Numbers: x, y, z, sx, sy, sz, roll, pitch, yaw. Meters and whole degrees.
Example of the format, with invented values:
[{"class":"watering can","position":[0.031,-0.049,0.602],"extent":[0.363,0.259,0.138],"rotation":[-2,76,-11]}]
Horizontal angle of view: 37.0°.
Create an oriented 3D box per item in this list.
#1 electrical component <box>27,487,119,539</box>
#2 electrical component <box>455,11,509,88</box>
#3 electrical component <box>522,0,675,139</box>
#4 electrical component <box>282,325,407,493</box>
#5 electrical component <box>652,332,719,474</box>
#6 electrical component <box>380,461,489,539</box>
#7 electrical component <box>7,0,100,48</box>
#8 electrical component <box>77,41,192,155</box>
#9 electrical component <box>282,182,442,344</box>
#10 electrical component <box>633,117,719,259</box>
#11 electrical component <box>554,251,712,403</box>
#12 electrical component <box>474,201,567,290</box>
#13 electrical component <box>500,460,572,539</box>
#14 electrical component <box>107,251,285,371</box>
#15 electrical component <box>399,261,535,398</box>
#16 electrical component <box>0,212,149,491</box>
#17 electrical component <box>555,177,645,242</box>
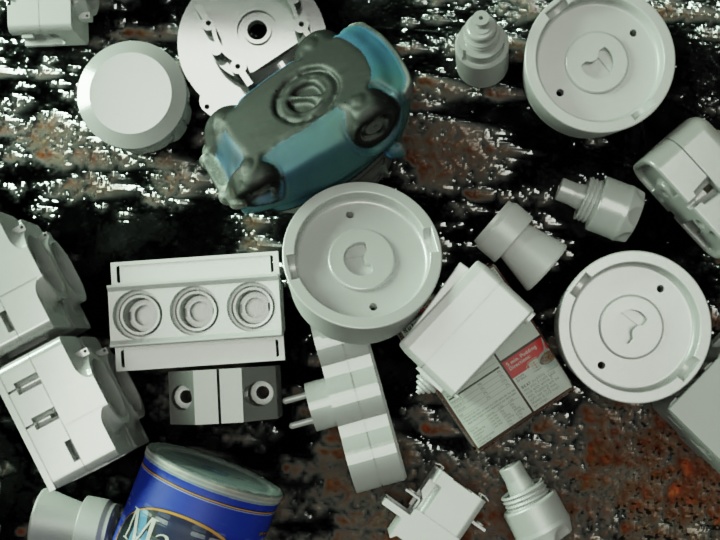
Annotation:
[{"class":"electrical component","position":[-0.210,0.187,0.790],"extent":[0.055,0.045,0.045],"rotation":[10,86,1]},{"class":"electrical component","position":[0.090,-0.167,0.797],"extent":[0.040,0.078,0.040],"rotation":[-2,73,7]},{"class":"electrical component","position":[0.172,-0.149,0.800],"extent":[0.108,0.060,0.108],"rotation":[0,86,1]},{"class":"electrical component","position":[-0.019,0.096,0.790],"extent":[0.074,0.052,0.138],"rotation":[-15,86,0]},{"class":"electrical component","position":[0.300,0.078,0.783],"extent":[0.150,0.061,0.089],"rotation":[-45,87,-2]},{"class":"electrical component","position":[0.057,0.180,0.789],"extent":[0.081,0.042,0.063],"rotation":[35,84,2]},{"class":"electrical component","position":[-0.232,-0.219,0.814],"extent":[0.056,0.050,0.089],"rotation":[-2,87,1]},{"class":"electrical component","position":[-0.167,-0.127,0.807],"extent":[0.080,0.051,0.080],"rotation":[0,86,1]},{"class":"electrical component","position":[0.000,0.000,0.751],"extent":[0.108,0.060,0.108],"rotation":[1,68,-3]},{"class":"electrical component","position":[0.259,-0.063,0.797],"extent":[0.059,0.053,0.095],"rotation":[-41,87,-2]},{"class":"electrical component","position":[0.194,0.042,0.787],"extent":[0.108,0.060,0.108],"rotation":[0,86,1]},{"class":"electrical component","position":[0.119,-0.019,0.800],"extent":[0.055,0.045,0.045],"rotation":[41,87,4]},{"class":"electrical component","position":[0.124,0.171,0.788],"extent":[0.043,0.043,0.062],"rotation":[-28,85,-1]},{"class":"electrical component","position":[-0.117,0.031,0.790],"extent":[0.121,0.063,0.078],"rotation":[-4,86,0]},{"class":"electrical component","position":[0.066,0.044,0.749],"extent":[0.061,0.061,0.096],"rotation":[43,88,6]},{"class":"electrical component","position":[-0.222,0.054,0.768],"extent":[0.060,0.105,0.186],"rotation":[-28,86,-2]},{"class":"electrical component","position":[0.177,-0.050,0.802],"extent":[0.062,0.043,0.043],"rotation":[21,87,4]}]
